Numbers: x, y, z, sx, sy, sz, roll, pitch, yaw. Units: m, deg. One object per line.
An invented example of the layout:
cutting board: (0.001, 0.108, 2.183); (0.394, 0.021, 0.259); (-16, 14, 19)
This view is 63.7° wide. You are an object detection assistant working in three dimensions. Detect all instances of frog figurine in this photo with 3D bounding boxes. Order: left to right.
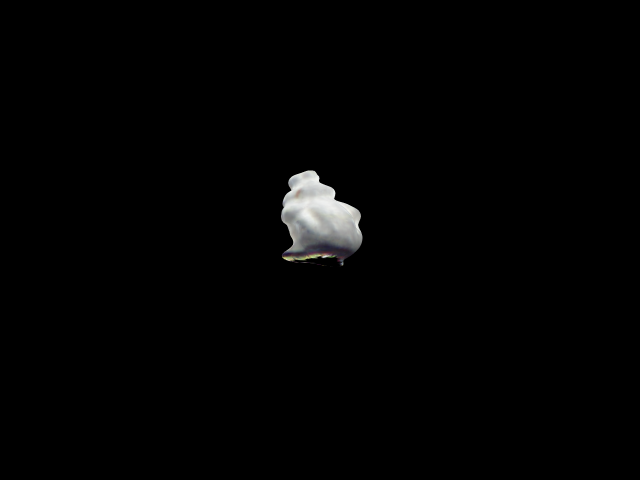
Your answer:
frog figurine: (0.003, -0.043, 0.850); (0.137, 0.161, 0.121); (3, -13, -15)
